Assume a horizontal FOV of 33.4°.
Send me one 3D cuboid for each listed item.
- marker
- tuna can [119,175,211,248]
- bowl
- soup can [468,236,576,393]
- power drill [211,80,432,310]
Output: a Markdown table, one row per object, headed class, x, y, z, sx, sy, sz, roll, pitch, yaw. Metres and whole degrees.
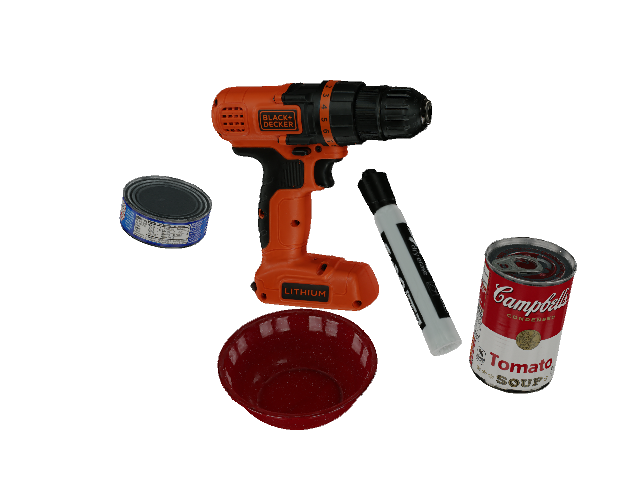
| class | x | y | z | sx | sy | sz | roll | pitch | yaw |
| --- | --- | --- | --- | --- | --- | --- | --- | --- | --- |
| marker | 0.050 | 0.010 | 0.625 | 0.020 | 0.121 | 0.020 | -19 | -23 | -8 |
| tuna can | -0.149 | -0.027 | 1.027 | 0.086 | 0.034 | 0.086 | 11 | 29 | -6 |
| bowl | -0.022 | 0.141 | 1.087 | 0.162 | 0.055 | 0.162 | -2 | 36 | 2 |
| soup can | 0.153 | 0.057 | 0.819 | 0.068 | 0.102 | 0.068 | 3 | 29 | -2 |
| power drill | 0.005 | -0.039 | 0.877 | 0.185 | 0.188 | 0.057 | 3 | 19 | 23 |
